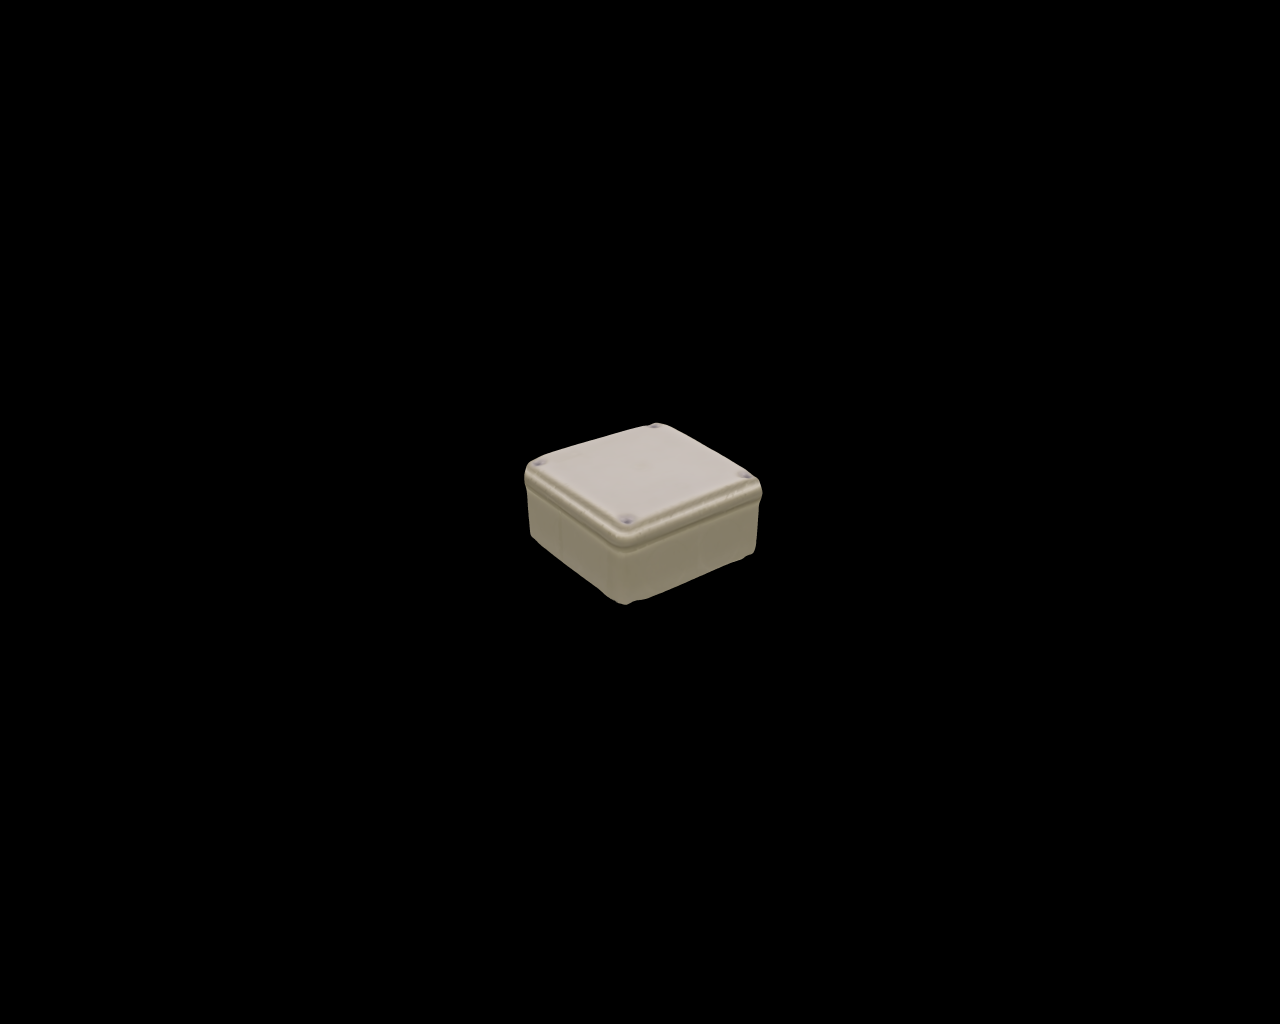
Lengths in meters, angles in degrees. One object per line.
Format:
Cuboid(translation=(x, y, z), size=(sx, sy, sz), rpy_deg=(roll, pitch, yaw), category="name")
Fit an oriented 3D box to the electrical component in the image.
Cuboid(translation=(0.001, -0.003, 0.650), size=(0.109, 0.056, 0.109), rpy_deg=(-20, 35, -31), category="electrical component")
